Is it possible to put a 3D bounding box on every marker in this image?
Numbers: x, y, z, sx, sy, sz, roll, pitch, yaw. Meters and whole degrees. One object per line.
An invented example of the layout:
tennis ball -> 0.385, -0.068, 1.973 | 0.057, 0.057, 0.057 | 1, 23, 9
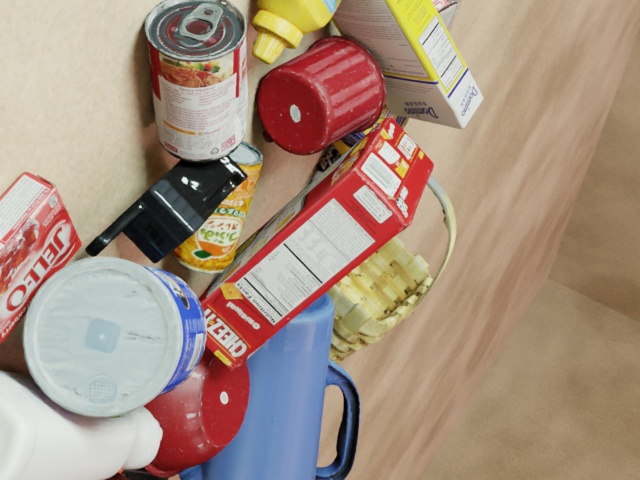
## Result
marker -> 0.013, -0.087, 1.146 | 0.121, 0.020, 0.020 | -61, 162, -6

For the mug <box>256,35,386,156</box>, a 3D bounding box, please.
mug -> -0.009, -0.120, 0.946 | 0.117, 0.093, 0.081 | -29, -176, 44

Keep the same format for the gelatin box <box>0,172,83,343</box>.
gelatin box -> -0.195, 0.011, 0.681 | 0.089, 0.030, 0.073 | -54, 161, -25

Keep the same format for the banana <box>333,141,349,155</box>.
banana -> 0.057, -0.170, 1.120 | 0.198, 0.037, 0.069 | -62, 161, -4

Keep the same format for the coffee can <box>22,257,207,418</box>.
coffee can -> -0.138, 0.066, 0.748 | 0.103, 0.103, 0.140 | -62, 178, -3

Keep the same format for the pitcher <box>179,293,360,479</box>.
pitcher -> -0.044, 0.165, 1.115 | 0.149, 0.145, 0.243 | -22, 127, -54

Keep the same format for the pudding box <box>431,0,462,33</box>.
pudding box -> 0.084, -0.223, 0.989 | 0.039, 0.090, 0.113 | -29, 168, -10

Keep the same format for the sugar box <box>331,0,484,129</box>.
sugar box -> 0.070, -0.176, 0.947 | 0.048, 0.093, 0.176 | -57, 136, -15

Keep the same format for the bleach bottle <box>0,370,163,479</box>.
bleach bottle -> -0.179, 0.139, 0.761 | 0.068, 0.103, 0.250 | -60, 156, 0

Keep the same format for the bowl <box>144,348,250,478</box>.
bowl -> -0.109, 0.140, 0.976 | 0.161, 0.055, 0.162 | 4, 90, -65

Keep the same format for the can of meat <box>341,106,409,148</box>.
can of meat -> 0.047, -0.140, 1.047 | 0.083, 0.058, 0.102 | 36, 80, -43

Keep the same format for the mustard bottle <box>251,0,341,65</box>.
mustard bottle -> -0.001, -0.226, 0.839 | 0.191, 0.058, 0.096 | -63, 160, -1

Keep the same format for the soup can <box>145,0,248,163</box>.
soup can -> -0.085, -0.112, 0.751 | 0.068, 0.068, 0.102 | -51, 159, -33

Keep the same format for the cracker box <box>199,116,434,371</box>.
cracker box -> -0.006, 0.001, 0.933 | 0.214, 0.072, 0.164 | -41, -173, 24

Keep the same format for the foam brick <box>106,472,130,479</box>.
foam brick -> -0.194, 0.226, 0.868 | 0.052, 0.051, 0.078 | -23, 129, -60

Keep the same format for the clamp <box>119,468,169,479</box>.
clamp -> -0.185, 0.251, 1.016 | 0.120, 0.039, 0.171 | -34, 143, -7
